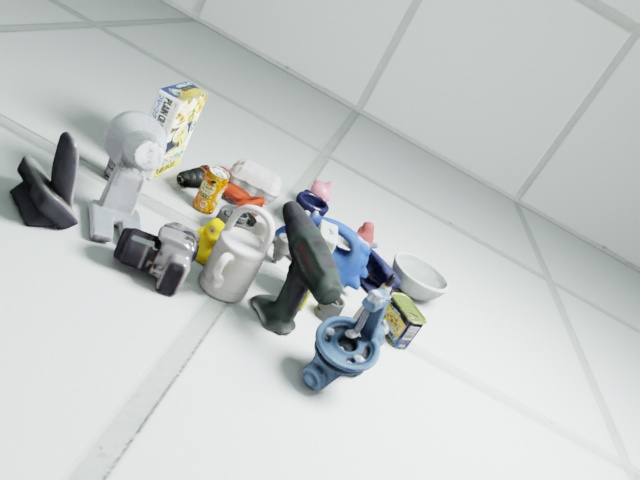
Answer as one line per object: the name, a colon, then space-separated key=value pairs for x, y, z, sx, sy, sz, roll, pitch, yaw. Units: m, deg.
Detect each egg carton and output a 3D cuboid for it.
egg carton: x=-0.177 y=-0.163 z=1.574 sx=0.150 sy=0.069 sz=0.107 roll=25 pitch=25 yaw=-10

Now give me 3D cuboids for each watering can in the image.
watering can: x=-0.152 y=0.014 z=1.110 sx=0.101 sy=0.194 sz=0.172 roll=24 pitch=25 yaw=-14

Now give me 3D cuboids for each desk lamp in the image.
desk lamp: x=-0.367 y=-0.127 z=1.119 sx=0.118 sy=0.213 sz=0.202 roll=14 pitch=29 yaw=-32

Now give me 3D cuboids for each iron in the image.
iron: x=0.013 y=0.005 z=1.375 sx=0.258 sy=0.141 sz=0.119 roll=32 pitch=24 yaw=5

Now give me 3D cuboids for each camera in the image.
camera: x=-0.300 y=0.012 z=1.062 sx=0.137 sy=0.100 sz=0.143 roll=23 pitch=25 yaw=-16

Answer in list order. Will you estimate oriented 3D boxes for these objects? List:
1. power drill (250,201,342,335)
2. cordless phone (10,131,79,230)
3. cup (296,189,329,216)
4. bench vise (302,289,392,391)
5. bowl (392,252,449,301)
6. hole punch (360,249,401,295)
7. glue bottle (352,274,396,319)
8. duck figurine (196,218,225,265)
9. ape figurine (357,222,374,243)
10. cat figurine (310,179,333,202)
power drill: x=-0.051 y=0.065 z=1.106 sx=0.076 sy=0.208 sz=0.229 roll=7 pitch=33 yaw=-41
cordless phone: x=-0.476 y=-0.126 z=1.029 sx=0.147 sy=0.185 sz=0.094 roll=44 pitch=28 yaw=28
cup: x=-0.039 y=-0.076 z=1.530 sx=0.092 sy=0.095 sz=0.117 roll=17 pitch=27 yaw=-27
bench vise: x=0.070 y=0.159 z=1.046 sx=0.121 sy=0.219 sz=0.208 roll=33 pitch=24 yaw=7
bowl: x=0.255 y=0.109 z=1.525 sx=0.168 sy=0.074 sz=0.167 roll=25 pitch=25 yaw=-12
hole punch: x=0.152 y=0.077 z=1.454 sx=0.101 sy=0.091 sz=0.108 roll=6 pitch=33 yaw=-42
glue bottle: x=0.113 y=0.138 z=1.192 sx=0.037 sy=0.173 sz=0.078 roll=40 pitch=26 yaw=21
duck figurine: x=-0.227 y=-0.007 z=1.199 sx=0.078 sy=0.086 sz=0.104 roll=16 pitch=28 yaw=-28
ape figurine: x=0.122 y=-0.011 z=1.588 sx=0.078 sy=0.092 sz=0.076 roll=10 pitch=31 yaw=-37
cat figurine: x=-0.002 y=-0.117 z=1.622 sx=0.067 sy=0.117 sz=0.127 roll=24 pitch=25 yaw=-13
